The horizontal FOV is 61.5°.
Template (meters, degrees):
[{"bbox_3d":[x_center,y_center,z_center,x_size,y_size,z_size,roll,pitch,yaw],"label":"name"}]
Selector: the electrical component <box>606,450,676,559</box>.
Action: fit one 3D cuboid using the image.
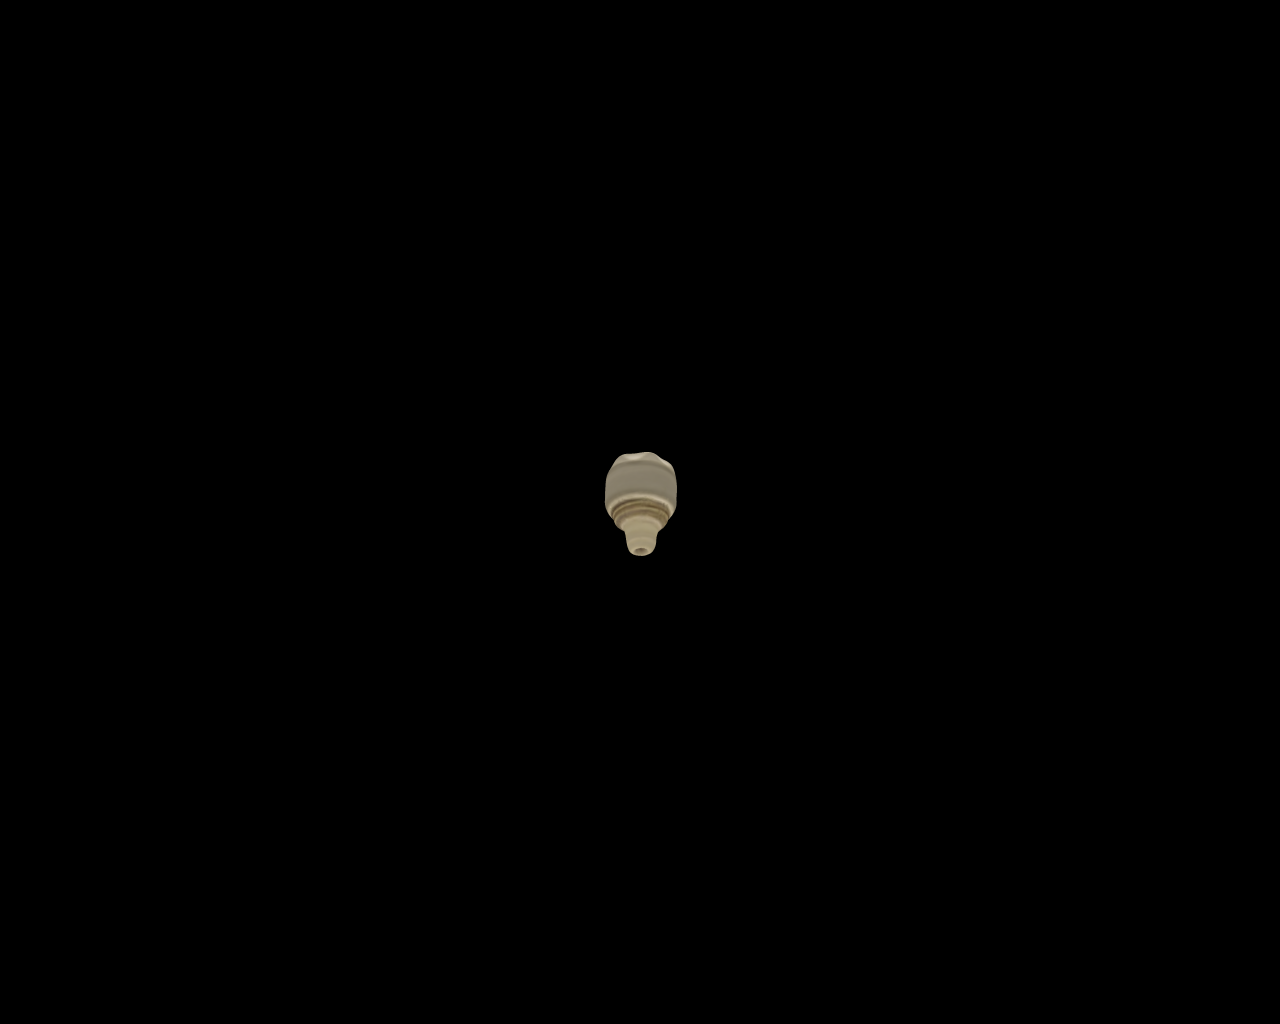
[{"bbox_3d":[0.001,-0.003,0.650,0.043,0.062,0.043,0,-29,0],"label":"electrical component"}]
